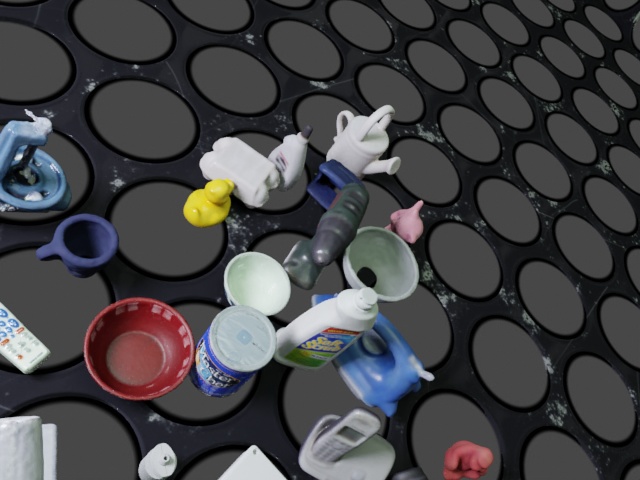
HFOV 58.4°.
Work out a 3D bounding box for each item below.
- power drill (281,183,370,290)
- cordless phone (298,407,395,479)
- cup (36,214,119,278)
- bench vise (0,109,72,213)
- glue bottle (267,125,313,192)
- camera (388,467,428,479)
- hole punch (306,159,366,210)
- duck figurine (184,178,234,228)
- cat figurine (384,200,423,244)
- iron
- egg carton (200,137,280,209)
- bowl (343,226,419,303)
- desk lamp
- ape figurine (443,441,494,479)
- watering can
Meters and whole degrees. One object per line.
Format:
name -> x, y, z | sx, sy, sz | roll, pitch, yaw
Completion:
power drill -> 0.010, 0.004, 1.039 | 0.076, 0.208, 0.230 | 34, 50, -5
cordless phone -> 0.063, 0.321, 0.884 | 0.148, 0.184, 0.094 | 27, 51, -11
cup -> -0.377, 0.023, 0.887 | 0.118, 0.094, 0.091 | -20, 72, -36
bench vise -> -0.462, -0.091, 0.830 | 0.208, 0.219, 0.121 | -31, 78, -39
glue bottle -> -0.054, -0.172, 1.137 | 0.037, 0.173, 0.078 | -27, 76, -38
camera -> 0.176, 0.440, 0.926 | 0.143, 0.100, 0.136 | -2, 62, -30
hole punch -> 0.041, -0.123, 1.213 | 0.108, 0.091, 0.101 | 42, 50, 1
duck figurine -> -0.199, -0.076, 1.054 | 0.077, 0.086, 0.105 | 45, 50, 3
cat figurine -> 0.188, -0.035, 1.221 | 0.067, 0.117, 0.128 | 37, 50, -3
iron -> 0.090, 0.176, 1.019 | 0.119, 0.141, 0.258 | -32, 79, -39
egg carton -> -0.156, -0.132, 1.123 | 0.150, 0.069, 0.107 | 34, 50, -6
bowl -> 0.110, 0.060, 1.146 | 0.168, 0.074, 0.167 | 14, 55, -21
desk lamp -> -0.353, 0.295, 0.652 | 0.118, 0.213, 0.203 | 3, 60, -27
ape figurine -> 0.269, 0.391, 1.014 | 0.078, 0.092, 0.076 | 37, 50, -3
watering can -> 0.105, -0.214, 1.238 | 0.173, 0.193, 0.101 | 36, 50, -4
